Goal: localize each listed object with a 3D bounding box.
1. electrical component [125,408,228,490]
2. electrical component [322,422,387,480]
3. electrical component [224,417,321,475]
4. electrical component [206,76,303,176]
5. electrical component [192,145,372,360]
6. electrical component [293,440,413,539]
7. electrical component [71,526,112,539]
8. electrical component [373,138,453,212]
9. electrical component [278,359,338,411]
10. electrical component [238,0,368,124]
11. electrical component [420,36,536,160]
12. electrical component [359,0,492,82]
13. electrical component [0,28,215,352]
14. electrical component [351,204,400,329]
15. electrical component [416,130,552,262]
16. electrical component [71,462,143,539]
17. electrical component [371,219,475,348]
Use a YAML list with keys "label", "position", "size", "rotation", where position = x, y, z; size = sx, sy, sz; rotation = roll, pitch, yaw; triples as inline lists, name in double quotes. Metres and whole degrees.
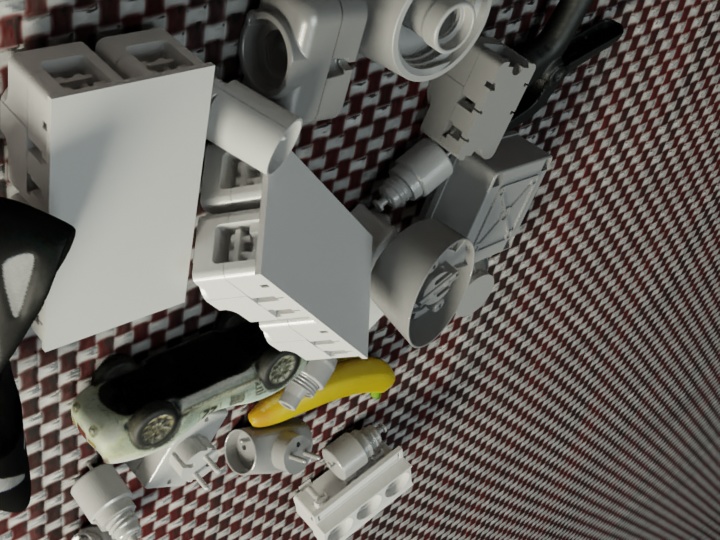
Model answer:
- label: "electrical component"
  position: [-0.145, 0.152, 0.905]
  size: [0.047, 0.076, 0.083]
  rotation: [9, 118, -54]
- label: "electrical component"
  position: [-0.004, 0.190, 1.153]
  size: [0.078, 0.040, 0.040]
  rotation: [-34, 146, -22]
- label: "electrical component"
  position: [-0.073, 0.169, 1.012]
  size: [0.077, 0.079, 0.043]
  rotation: [-4, 100, -49]
- label: "electrical component"
  position: [-0.083, -0.100, 0.702]
  size: [0.043, 0.081, 0.043]
  rotation: [-58, 174, -10]
- label: "electrical component"
  position: [-0.054, -0.009, 0.799]
  size: [0.186, 0.060, 0.105]
  rotation: [44, 44, -59]
- label: "electrical component"
  position: [-0.008, 0.241, 1.182]
  size: [0.121, 0.063, 0.078]
  rotation: [-35, 146, -21]
- label: "electrical component"
  position: [-0.232, 0.244, 0.930]
  size: [0.062, 0.043, 0.043]
  rotation: [14, 114, -55]
- label: "electrical component"
  position: [0.044, -0.078, 0.916]
  size: [0.078, 0.040, 0.040]
  rotation: [-40, 148, -12]
- label: "electrical component"
  position: [-0.052, 0.097, 0.979]
  size: [0.062, 0.043, 0.043]
  rotation: [-60, 153, -19]
- label: "electrical component"
  position: [-0.041, -0.147, 0.723]
  size: [0.059, 0.054, 0.095]
  rotation: [-17, 137, -40]
- label: "electrical component"
  position: [0.094, -0.144, 0.890]
  size: [0.050, 0.056, 0.089]
  rotation: [-8, 131, -46]
- label: "electrical component"
  position: [0.049, -0.189, 0.782]
  size: [0.108, 0.060, 0.108]
  rotation: [-31, 145, -26]
- label: "electrical component"
  position: [-0.162, -0.051, 0.675]
  size: [0.105, 0.060, 0.186]
  rotation: [-21, 139, -37]
- label: "electrical component"
  position: [0.000, 0.000, 0.941]
  size: [0.099, 0.048, 0.099]
  rotation: [-46, 149, -3]
- label: "electrical component"
  position: [0.111, -0.065, 0.985]
  size: [0.109, 0.056, 0.108]
  rotation: [-21, 140, -50]
- label: "electrical component"
  position: [-0.204, 0.196, 0.884]
  size: [0.040, 0.078, 0.040]
  rotation: [-36, 161, -14]
- label: "electrical component"
  position: [0.056, 0.009, 0.908]
  size: [0.099, 0.064, 0.099]
  rotation: [-32, 145, -26]
